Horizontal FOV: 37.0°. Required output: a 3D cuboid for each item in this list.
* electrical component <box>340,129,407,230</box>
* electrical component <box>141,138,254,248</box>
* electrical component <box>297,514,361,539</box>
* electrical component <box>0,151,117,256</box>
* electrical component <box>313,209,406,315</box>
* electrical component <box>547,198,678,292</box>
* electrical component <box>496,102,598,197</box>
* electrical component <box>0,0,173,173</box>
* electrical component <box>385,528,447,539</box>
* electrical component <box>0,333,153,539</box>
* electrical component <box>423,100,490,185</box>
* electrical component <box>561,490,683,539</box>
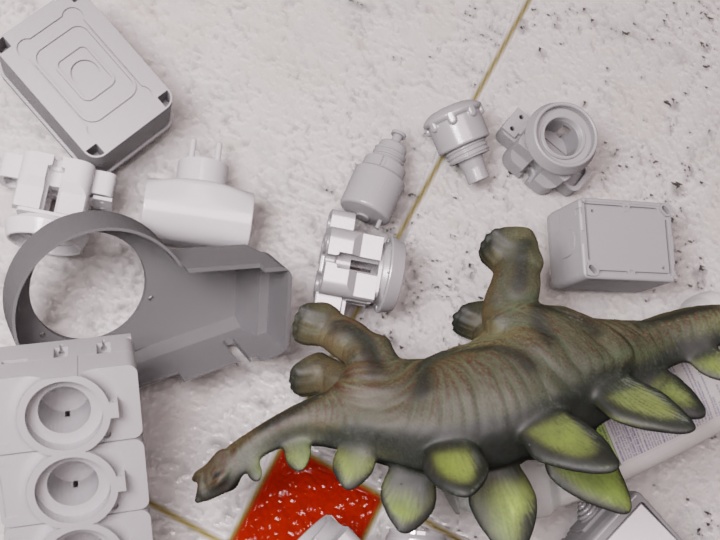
[{"bbox_3d":[0.015,-0.070,0.811,0.040,0.040,0.078,25,74,-6],"label":"electrical component"},{"bbox_3d":[-0.116,-0.057,0.779,0.077,0.044,0.079,8,77,-10],"label":"electrical component"},{"bbox_3d":[-0.020,0.202,0.720,0.050,0.089,0.055,-43,89,-17],"label":"electrical component"},{"bbox_3d":[-0.214,-0.044,0.749,0.078,0.058,0.057,11,73,-10],"label":"electrical component"},{"bbox_3d":[0.000,0.000,0.784,0.057,0.058,0.078,11,81,-8],"label":"electrical component"},{"bbox_3d":[0.197,-0.017,0.831,0.096,0.061,0.061,2,77,-20],"label":"electrical component"},{"bbox_3d":[0.150,-0.097,0.836,0.078,0.057,0.058,40,73,-2],"label":"electrical component"},{"bbox_3d":[-0.196,-0.131,0.771,0.078,0.057,0.113,-41,89,-17],"label":"electrical component"},{"bbox_3d":[0.038,0.211,0.754,0.045,0.045,0.055,8,76,-10],"label":"electrical component"},{"bbox_3d":[-0.182,0.125,0.683,0.089,0.061,0.150,-6,109,-13],"label":"electrical component"},{"bbox_3d":[0.080,-0.097,0.830,0.048,0.048,0.062,-23,91,-15],"label":"electrical component"},{"bbox_3d":[0.195,0.204,0.780,0.062,0.061,0.096,-42,89,-17],"label":"electrical component"}]
